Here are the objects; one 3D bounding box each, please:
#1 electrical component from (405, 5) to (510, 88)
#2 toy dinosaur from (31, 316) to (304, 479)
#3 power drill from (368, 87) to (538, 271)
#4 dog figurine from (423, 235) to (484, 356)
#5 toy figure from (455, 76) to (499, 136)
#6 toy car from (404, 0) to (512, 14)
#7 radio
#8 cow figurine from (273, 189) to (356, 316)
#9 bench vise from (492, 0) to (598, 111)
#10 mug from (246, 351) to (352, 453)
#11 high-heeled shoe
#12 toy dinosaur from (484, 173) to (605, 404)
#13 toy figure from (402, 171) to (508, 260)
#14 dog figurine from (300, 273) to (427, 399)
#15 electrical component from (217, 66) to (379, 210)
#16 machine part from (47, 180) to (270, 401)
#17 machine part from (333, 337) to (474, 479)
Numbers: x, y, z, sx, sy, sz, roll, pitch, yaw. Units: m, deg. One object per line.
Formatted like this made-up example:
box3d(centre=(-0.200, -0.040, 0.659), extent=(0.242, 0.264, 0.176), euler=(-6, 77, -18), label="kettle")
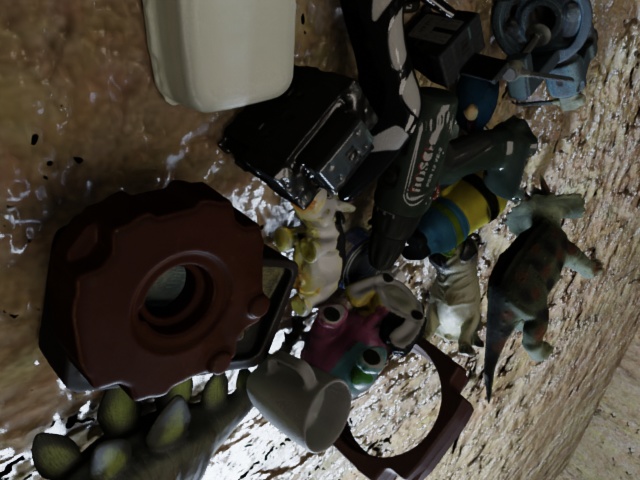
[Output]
box3d(centre=(0.144, -0.208, 0.588), extent=(0.075, 0.119, 0.047), euler=(-46, 140, -8), label="electrical component")
box3d(centre=(-0.176, 0.237, 0.584), extent=(0.471, 0.105, 0.198), euler=(-31, 132, -42), label="toy dinosaur")
box3d(centre=(0.161, -0.075, 0.675), extent=(0.207, 0.086, 0.231), euler=(-7, 121, -21), label="power drill")
box3d(centre=(0.230, 0.079, 0.904), extent=(0.172, 0.121, 0.190), euler=(-15, 114, -80), label="dog figurine")
box3d(centre=(0.210, -0.162, 0.736), extent=(0.064, 0.058, 0.154), euler=(-26, 137, -24), label="toy figure")
box3d(centre=(0.145, -0.292, 0.563), extent=(0.202, 0.053, 0.089), euler=(-17, 131, -22), label="toy car")
box3d(centre=(-0.138, 0.063, 0.518), extent=(0.229, 0.073, 0.131), euler=(6, 106, -46), label="radio")
box3d(centre=(0.000, -0.002, 0.623), extent=(0.098, 0.068, 0.167), euler=(-23, 135, -42), label="cow figurine")
box3d(centre=(0.286, -0.242, 0.692), extent=(0.240, 0.129, 0.223), euler=(-49, 136, -36), label="bench vise")
box3d(centre=(-0.034, 0.167, 0.592), extent=(0.081, 0.107, 0.109), euler=(-47, 132, -34), label="mug")
box3d(centre=(0.031, -0.166, 0.524), extent=(0.145, 0.086, 0.248), euler=(22, 103, -17), label="high-heeled shoe")
box3d(centre=(0.347, 0.060, 0.901), extent=(0.192, 0.131, 0.405), euler=(47, 64, -21), label="toy dinosaur")
box3d(centre=(0.196, -0.033, 0.784), extent=(0.180, 0.089, 0.082), euler=(-37, 149, -25), label="toy figure")
box3d(centre=(0.029, 0.163, 0.708), extent=(0.191, 0.108, 0.219), euler=(-28, 154, -42), label="dog figurine")
box3d(centre=(-0.015, -0.097, 0.490), extent=(0.115, 0.134, 0.058), euler=(-54, 139, -4), label="electrical component")
box3d(centre=(-0.120, 0.040, 0.427), extent=(0.179, 0.056, 0.179), euler=(-22, 124, -35), label="machine part")
box3d(centre=(0.102, 0.232, 0.783), extent=(0.201, 0.201, 0.087), euler=(-52, 143, -6), label="machine part")
